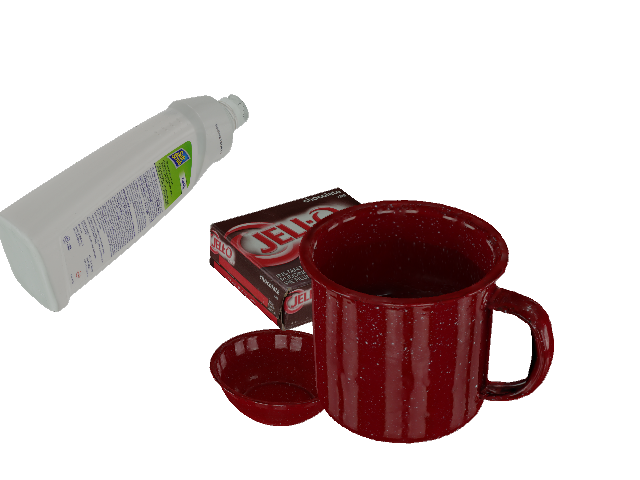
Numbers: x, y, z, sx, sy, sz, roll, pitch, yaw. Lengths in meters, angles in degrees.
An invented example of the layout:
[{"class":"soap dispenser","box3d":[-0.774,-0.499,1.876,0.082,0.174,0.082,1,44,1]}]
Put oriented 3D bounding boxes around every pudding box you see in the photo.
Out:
[{"class":"pudding box","box3d":[-0.005,0.009,0.722,0.113,0.039,0.090,-16,39,-35]}]

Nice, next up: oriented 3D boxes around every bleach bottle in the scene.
[{"class":"bleach bottle","box3d":[-0.162,-0.049,0.947,0.068,0.102,0.250,35,58,26]}]

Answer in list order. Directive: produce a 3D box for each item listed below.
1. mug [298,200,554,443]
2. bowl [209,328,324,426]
[{"class":"mug","box3d":[0.048,0.040,0.487,0.117,0.081,0.093,11,32,22]},{"class":"bowl","box3d":[-0.047,0.165,1.231,0.162,0.055,0.162,2,26,-1]}]
